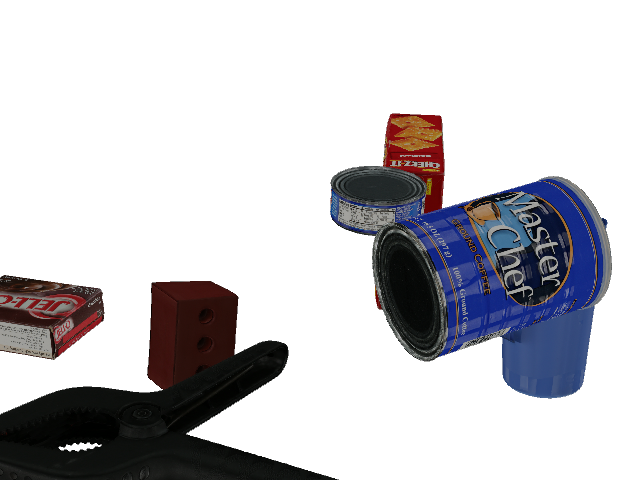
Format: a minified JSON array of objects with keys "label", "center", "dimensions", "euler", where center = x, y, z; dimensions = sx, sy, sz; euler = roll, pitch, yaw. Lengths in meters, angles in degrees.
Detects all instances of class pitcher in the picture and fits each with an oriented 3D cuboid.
[{"label":"pitcher","center":[0.289,0.081,1.398],"dimensions":[0.149,0.243,0.144],"euler":[5,20,16]}]

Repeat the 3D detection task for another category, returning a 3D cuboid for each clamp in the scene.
[{"label":"clamp","center":[-0.095,0.106,0.596],"dimensions":[0.210,0.036,0.164],"euler":[-1,24,-9]}]

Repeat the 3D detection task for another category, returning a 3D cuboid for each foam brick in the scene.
[{"label":"foam brick","center":[-0.099,0.074,0.821],"dimensions":[0.052,0.078,0.051],"euler":[-3,12,-31]}]

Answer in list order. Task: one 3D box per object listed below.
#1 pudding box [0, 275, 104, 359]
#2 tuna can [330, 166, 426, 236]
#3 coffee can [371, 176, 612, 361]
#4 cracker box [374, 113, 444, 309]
[{"label":"pudding box","center":[-0.272,0.070,0.993],"dimensions":[0.114,0.039,0.090],"euler":[5,20,18]},{"label":"tuna can","center":[0.051,-0.036,0.955],"dimensions":[0.086,0.034,0.086],"euler":[2,25,-1]},{"label":"coffee can","center":[0.123,0.019,0.775],"dimensions":[0.140,0.103,0.103],"euler":[-16,6,-21]},{"label":"cracker box","center":[0.102,-0.037,1.210],"dimensions":[0.072,0.164,0.213],"euler":[3,23,5]}]
